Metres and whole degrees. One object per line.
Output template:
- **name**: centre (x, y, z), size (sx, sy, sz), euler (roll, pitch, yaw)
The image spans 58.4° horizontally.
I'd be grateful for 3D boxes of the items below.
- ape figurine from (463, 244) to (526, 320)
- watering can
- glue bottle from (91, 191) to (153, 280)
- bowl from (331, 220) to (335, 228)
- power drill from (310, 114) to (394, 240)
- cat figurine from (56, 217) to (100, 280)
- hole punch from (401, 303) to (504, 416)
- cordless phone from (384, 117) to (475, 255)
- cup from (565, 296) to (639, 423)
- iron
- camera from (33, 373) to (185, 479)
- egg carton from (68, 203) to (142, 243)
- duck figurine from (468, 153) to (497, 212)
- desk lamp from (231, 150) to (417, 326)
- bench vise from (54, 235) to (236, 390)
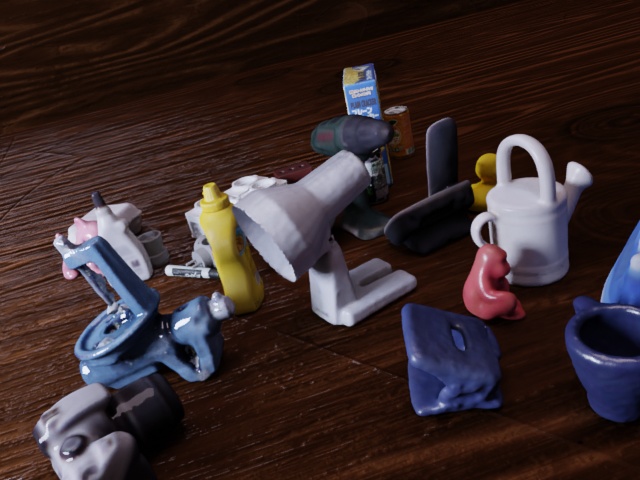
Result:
- **ape figurine**: centre (0.213, 0.048, 0.706), size (0.076, 0.092, 0.078), euler (2, 31, 27)
- **watering can**: centre (0.275, -0.049, 0.750), size (0.173, 0.194, 0.100), euler (-33, 33, -33)
- **glue bottle**: centre (-0.347, -0.004, 0.972), size (0.078, 0.173, 0.037), euler (-15, 27, -4)
- **bowl**: centre (-0.045, -0.023, 0.981), size (0.167, 0.075, 0.167), euler (-11, 27, 6)
- **power drill**: centre (0.065, -0.112, 0.954), size (0.076, 0.209, 0.228), euler (-25, 29, -21)
- **cat figurine**: centre (-0.426, 0.007, 1.050), size (0.127, 0.118, 0.067), euler (-3, 29, 19)
- **hole punch**: centre (0.139, 0.118, 0.607), size (0.101, 0.091, 0.108), euler (-10, 27, 7)
- **cordless phone**: centre (0.163, -0.086, 0.883), size (0.148, 0.185, 0.093), euler (-27, 30, -25)
- **cup**: centre (0.275, 0.115, 0.545), size (0.091, 0.095, 0.117), euler (-14, 27, -2)
- **iron**: centre (0.375, 0.020, 0.631), size (0.118, 0.142, 0.259), euler (12, 36, 41)
- **camera**: centre (-0.210, 0.200, 0.598), size (0.137, 0.101, 0.142), euler (-30, 31, -30)
- **egg carton**: centre (-0.433, -0.021, 1.160), size (0.107, 0.069, 0.150), euler (-4, 28, 18)
- **duck figurine**: centre (0.283, -0.102, 0.970), size (0.105, 0.086, 0.077), euler (-25, 29, -22)
- **desk lamp**: centre (0.007, 0.003, 0.752), size (0.204, 0.214, 0.117), euler (-27, 30, -24)
- **bench vise**: centre (-0.219, 0.076, 0.709), size (0.207, 0.220, 0.121), euler (-19, 27, -11)
